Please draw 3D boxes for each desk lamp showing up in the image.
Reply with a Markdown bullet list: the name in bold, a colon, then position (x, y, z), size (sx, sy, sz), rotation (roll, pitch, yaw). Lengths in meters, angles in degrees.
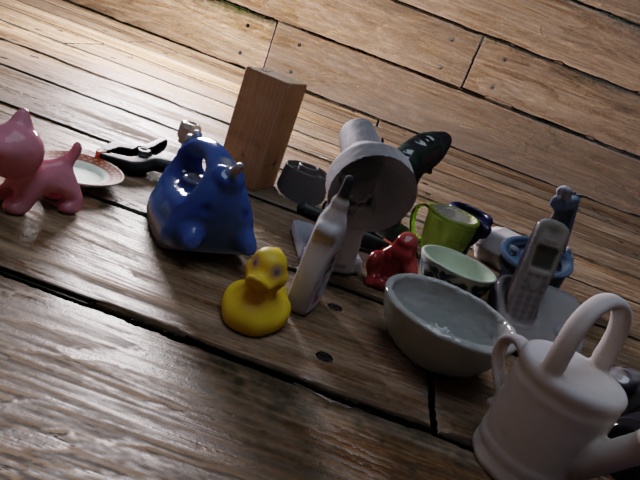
- **desk lamp**: position (0.041, -0.060, 0.822), size (0.118, 0.213, 0.203), rotation (14, 21, -17)

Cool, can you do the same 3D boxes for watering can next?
- **watering can**: position (0.231, 0.139, 0.522), size (0.172, 0.194, 0.101), rotation (32, 23, 30)

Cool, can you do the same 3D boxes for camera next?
- **camera**: position (0.350, 0.200, 0.617), size (0.137, 0.101, 0.142), rotation (5, 25, -38)

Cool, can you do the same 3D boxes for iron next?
- **iron**: position (-0.164, -0.079, 0.776), size (0.119, 0.141, 0.257), rotation (6, 24, -34)

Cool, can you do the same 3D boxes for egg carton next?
- **egg carton**: position (0.384, 0.028, 1.144), size (0.150, 0.069, 0.107), rotation (31, 22, 26)

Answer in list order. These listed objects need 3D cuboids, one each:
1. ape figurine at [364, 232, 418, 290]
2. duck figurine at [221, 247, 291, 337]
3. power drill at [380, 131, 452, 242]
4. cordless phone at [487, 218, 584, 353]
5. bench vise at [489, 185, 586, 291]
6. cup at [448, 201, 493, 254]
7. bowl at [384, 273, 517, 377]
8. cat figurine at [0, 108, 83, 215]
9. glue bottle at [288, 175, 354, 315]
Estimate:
- **ape figurine**: position (0.114, 0.030, 0.841), size (0.077, 0.092, 0.076), rotation (34, 23, 32)
- **duck figurine**: position (-0.061, 0.047, 0.632), size (0.077, 0.086, 0.105), rotation (23, 20, 7)
- **power drill**: position (0.167, -0.105, 1.072), size (0.075, 0.208, 0.230), rotation (28, 21, 20)
- **cordless phone**: position (0.328, 0.069, 0.813), size (0.148, 0.185, 0.094), rotation (15, 20, -15)
- **bench vise**: position (0.380, 0.007, 0.974), size (0.121, 0.220, 0.208), rotation (29, 21, 21)
- **cup**: position (0.282, -0.011, 1.108), size (0.092, 0.095, 0.117), rotation (11, 22, -24)
- **bowl**: position (0.143, 0.111, 0.682), size (0.167, 0.075, 0.167), rotation (18, 20, -7)
- **cat figurine**: position (-0.340, -0.094, 0.676), size (0.067, 0.118, 0.128), rotation (32, 23, 29)
- **glue bottle**: position (0.006, 0.002, 0.685), size (0.037, 0.173, 0.078), rotation (23, 20, 7)
